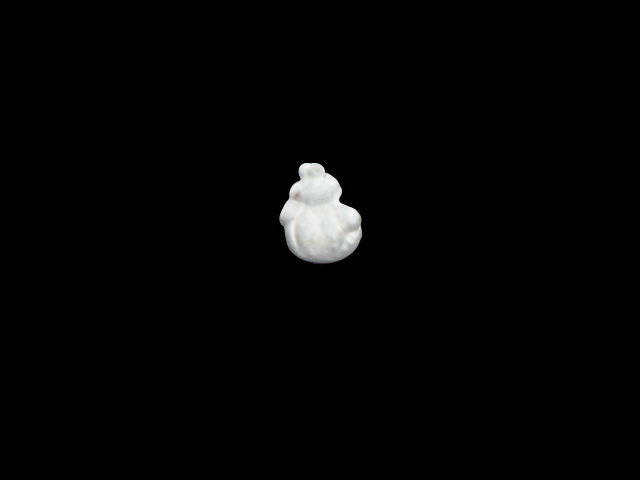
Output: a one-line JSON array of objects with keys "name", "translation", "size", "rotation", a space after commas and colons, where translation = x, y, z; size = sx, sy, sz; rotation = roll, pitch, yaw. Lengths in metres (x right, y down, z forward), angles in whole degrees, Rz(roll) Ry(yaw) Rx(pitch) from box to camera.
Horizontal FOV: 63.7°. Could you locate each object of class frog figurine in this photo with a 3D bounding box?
[{"name": "frog figurine", "translation": [0.003, -0.043, 0.850], "size": [0.138, 0.155, 0.125], "rotation": [15, 44, 16]}]
